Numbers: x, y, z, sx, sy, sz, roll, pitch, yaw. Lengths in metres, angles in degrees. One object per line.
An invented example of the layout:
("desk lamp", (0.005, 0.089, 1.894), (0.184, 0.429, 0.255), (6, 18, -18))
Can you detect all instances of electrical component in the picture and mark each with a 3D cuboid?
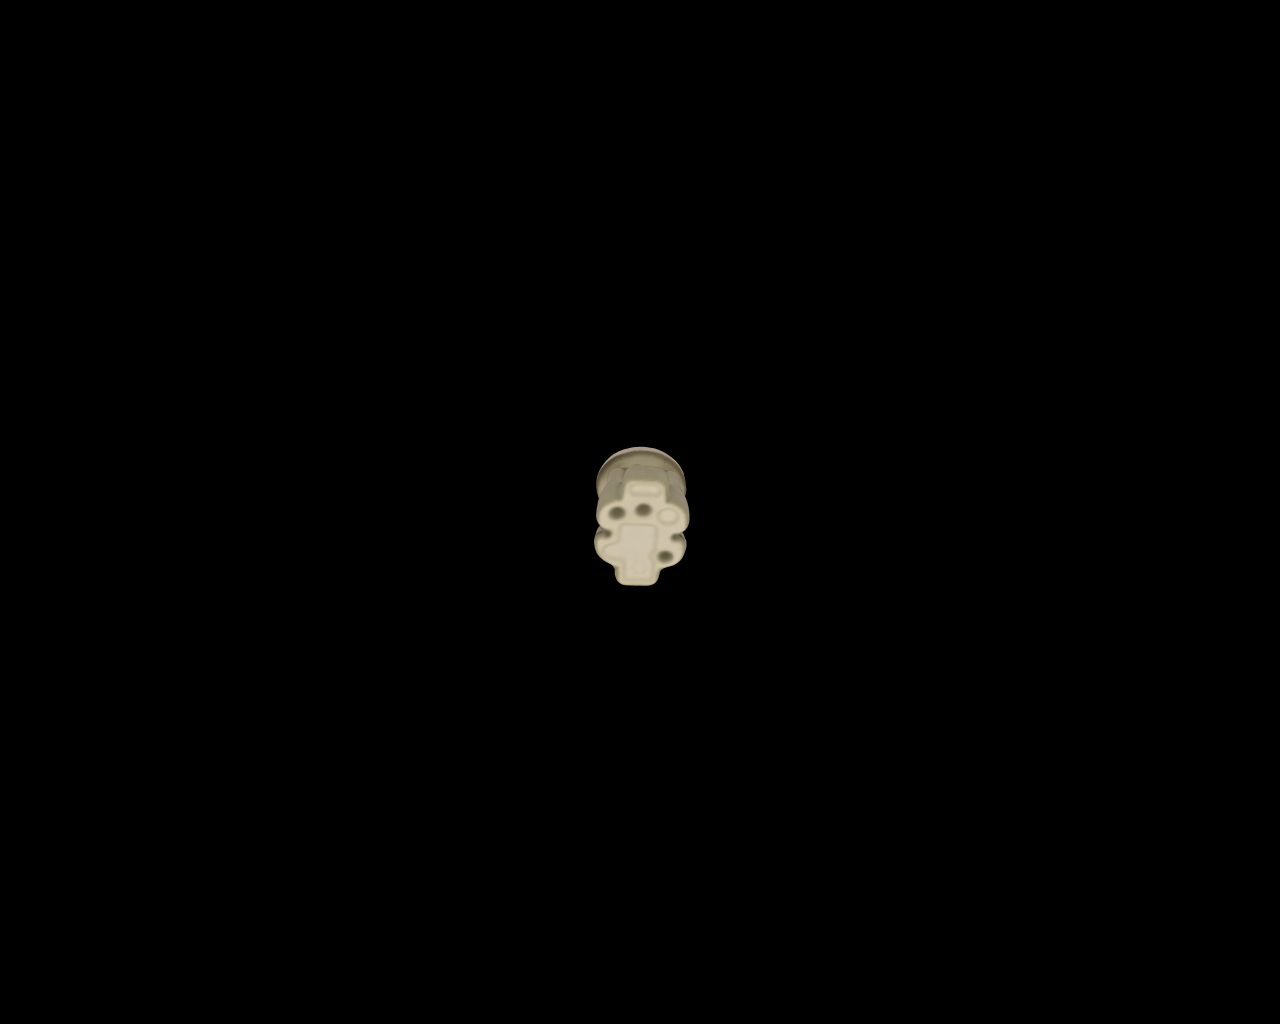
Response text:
("electrical component", (0.001, -0.003, 0.650), (0.058, 0.078, 0.057), (3, 36, -2))
